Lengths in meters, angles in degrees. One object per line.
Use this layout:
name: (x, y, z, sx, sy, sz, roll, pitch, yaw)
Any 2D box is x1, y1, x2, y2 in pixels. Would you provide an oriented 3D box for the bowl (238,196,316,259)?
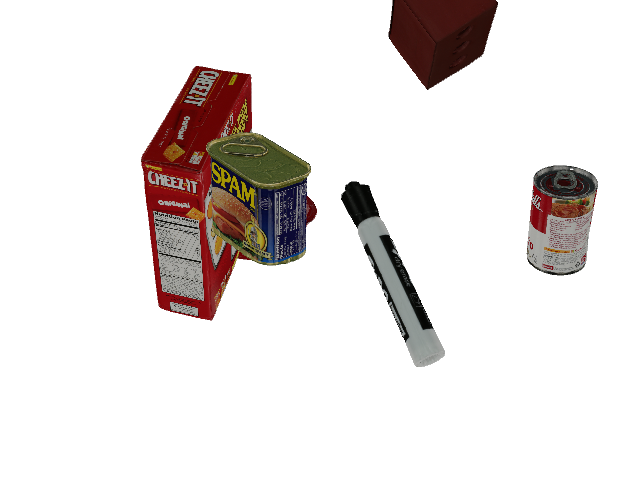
bowl: (-0.087, -0.020, 1.321, 0.162, 0.055, 0.162, 4, 25, -2)

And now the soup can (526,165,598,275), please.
soup can: (0.263, -0.022, 1.165, 0.068, 0.102, 0.068, -1, 34, 1)

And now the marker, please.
marker: (0.041, 0.017, 0.628, 0.020, 0.121, 0.020, -19, -24, -9)

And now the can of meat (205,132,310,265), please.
can of meat: (-0.055, -0.036, 0.929, 0.057, 0.084, 0.102, -20, 37, -32)

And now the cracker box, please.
cracker box: (-0.125, -0.049, 1.125, 0.072, 0.214, 0.164, 11, 45, 9)

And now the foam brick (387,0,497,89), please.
foam brick: (0.083, -0.152, 0.741, 0.053, 0.051, 0.078, -32, -14, -7)
